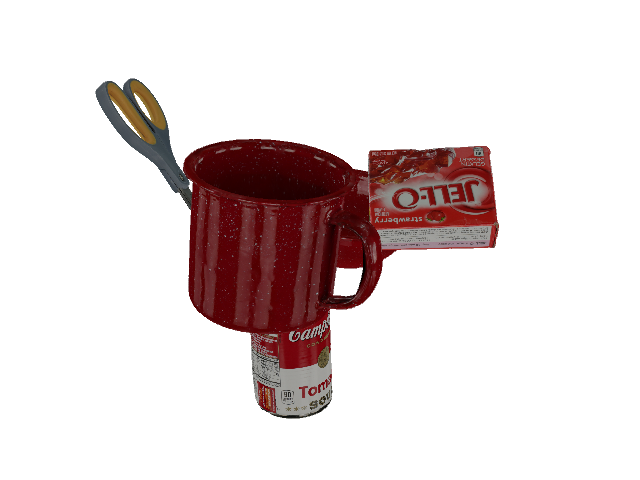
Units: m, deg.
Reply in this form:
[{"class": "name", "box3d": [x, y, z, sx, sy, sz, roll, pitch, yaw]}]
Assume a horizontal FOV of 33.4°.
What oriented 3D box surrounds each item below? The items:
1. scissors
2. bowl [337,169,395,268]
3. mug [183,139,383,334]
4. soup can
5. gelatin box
[{"class": "scissors", "box3d": [-0.132, -0.070, 0.976, 0.016, 0.201, 0.096, -29, 26, 20]}, {"class": "bowl", "box3d": [0.023, -0.018, 1.085, 0.162, 0.055, 0.162, 5, 29, -3]}, {"class": "mug", "box3d": [-0.020, 0.001, 0.580, 0.117, 0.081, 0.093, 17, 27, 23]}, {"class": "soup can", "box3d": [-0.025, 0.090, 0.899, 0.068, 0.102, 0.068, -2, 25, 1]}, {"class": "gelatin box", "box3d": [0.079, -0.031, 0.758, 0.089, 0.073, 0.030, -2, -37, 3]}]
